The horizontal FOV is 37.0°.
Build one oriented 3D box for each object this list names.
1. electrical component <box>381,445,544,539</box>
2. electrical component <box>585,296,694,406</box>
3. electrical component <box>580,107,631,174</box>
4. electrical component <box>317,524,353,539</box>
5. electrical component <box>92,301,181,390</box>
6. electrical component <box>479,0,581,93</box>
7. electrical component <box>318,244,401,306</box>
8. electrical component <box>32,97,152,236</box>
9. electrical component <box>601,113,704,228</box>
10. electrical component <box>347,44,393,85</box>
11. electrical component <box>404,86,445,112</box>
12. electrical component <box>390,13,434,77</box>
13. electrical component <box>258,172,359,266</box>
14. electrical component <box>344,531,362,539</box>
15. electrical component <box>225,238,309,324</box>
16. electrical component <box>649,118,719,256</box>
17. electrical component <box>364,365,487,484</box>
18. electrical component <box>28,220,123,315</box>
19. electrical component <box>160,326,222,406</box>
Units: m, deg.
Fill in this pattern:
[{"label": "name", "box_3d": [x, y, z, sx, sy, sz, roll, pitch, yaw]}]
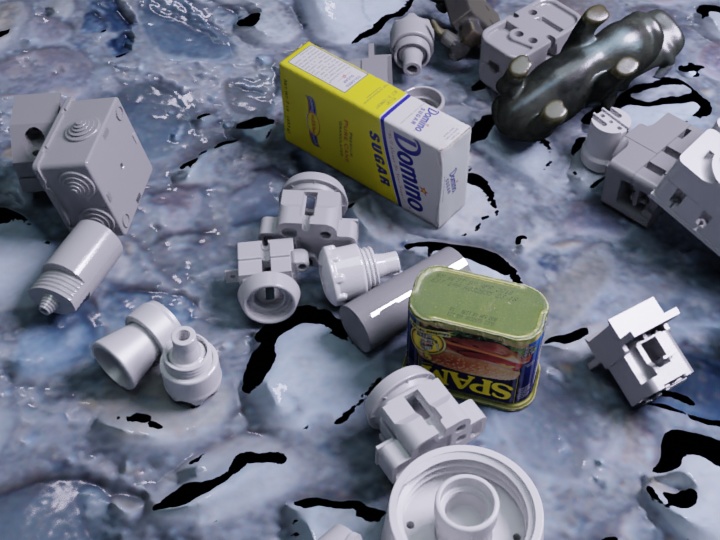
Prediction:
[{"label": "electrical component", "box_3d": [0.067, 0.164, 0.694, 0.108, 0.060, 0.108, 0, 49, 1]}, {"label": "electrical component", "box_3d": [0.203, 0.061, 0.777, 0.042, 0.081, 0.063, -23, 75, -18]}, {"label": "electrical component", "box_3d": [0.217, -0.114, 0.942, 0.040, 0.046, 0.040, 0, 49, 0]}, {"label": "electrical component", "box_3d": [-0.026, 0.193, 0.685, 0.044, 0.044, 0.065, 37, 54, 28]}, {"label": "electrical component", "box_3d": [-0.165, 0.055, 0.803, 0.045, 0.045, 0.055, 32, 56, 25]}, {"label": "electrical component", "box_3d": [0.160, -0.205, 1.014, 0.095, 0.059, 0.054, -33, 56, -24]}, {"label": "electrical component", "box_3d": [0.000, 0.000, 0.844, 0.062, 0.048, 0.048, -12, 50, -7]}, {"label": "electrical component", "box_3d": [-0.218, -0.084, 0.891, 0.048, 0.099, 0.099, -2, 48, 16]}, {"label": "electrical component", "box_3d": [0.250, -0.088, 0.916, 0.056, 0.050, 0.089, 36, 58, 27]}, {"label": "electrical component", "box_3d": [-0.001, -0.167, 0.996, 0.064, 0.042, 0.081, -3, 48, 3]}, {"label": "electrical component", "box_3d": [0.055, -0.135, 0.963, 0.040, 0.046, 0.040, 0, 49, 1]}, {"label": "electrical component", "box_3d": [0.050, -0.212, 1.033, 0.043, 0.043, 0.062, 1, 51, 2]}, {"label": "electrical component", "box_3d": [-0.040, -0.042, 0.878, 0.078, 0.058, 0.057, 3, 52, 3]}, {"label": "electrical component", "box_3d": [0.001, 0.217, 0.626, 0.048, 0.099, 0.099, 16, 50, 31]}, {"label": "electrical component", "box_3d": [-0.072, 0.008, 0.842, 0.066, 0.048, 0.055, -5, 42, -3]}, {"label": "electrical component", "box_3d": [0.337, -0.041, 0.836, 0.186, 0.060, 0.105, 43, 61, 13]}, {"label": "electrical component", "box_3d": [0.039, 0.104, 0.750, 0.078, 0.058, 0.057, -26, 56, -20]}, {"label": "electrical component", "box_3d": [-0.227, 0.003, 0.850, 0.043, 0.043, 0.081, 17, 52, 15]}, {"label": "electrical component", "box_3d": [-0.124, 0.066, 0.781, 0.043, 0.062, 0.043, 0, 49, 1]}]
